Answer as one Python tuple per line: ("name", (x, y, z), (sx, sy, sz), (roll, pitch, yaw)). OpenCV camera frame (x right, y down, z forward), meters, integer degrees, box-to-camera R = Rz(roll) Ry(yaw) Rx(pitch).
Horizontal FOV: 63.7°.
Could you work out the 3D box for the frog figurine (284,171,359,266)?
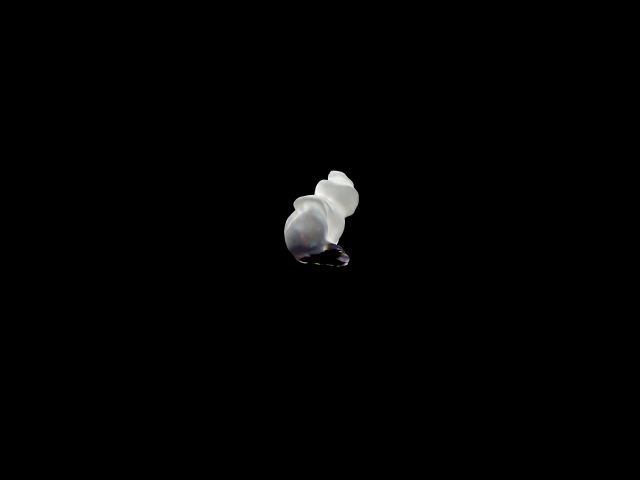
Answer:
("frog figurine", (0.003, -0.043, 0.850), (0.122, 0.162, 0.136), (-10, -22, 27))
